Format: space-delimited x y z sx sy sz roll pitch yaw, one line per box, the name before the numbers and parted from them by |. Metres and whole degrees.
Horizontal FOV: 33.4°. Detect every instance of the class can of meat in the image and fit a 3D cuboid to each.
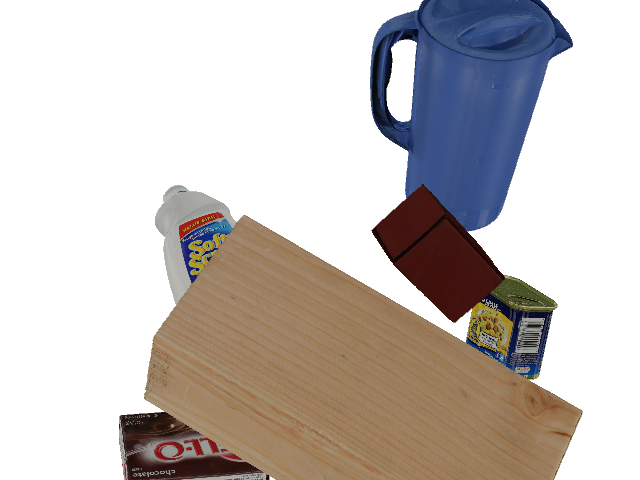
can of meat | 0.202 0.092 1.146 0.057 0.084 0.102 2 17 -23

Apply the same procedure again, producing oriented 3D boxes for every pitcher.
pitcher | 0.141 -0.128 1.081 0.144 0.243 0.149 -33 56 -32

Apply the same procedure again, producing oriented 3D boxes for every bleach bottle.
bleach bottle | -0.115 0.024 1.061 0.102 0.068 0.251 -15 40 -18

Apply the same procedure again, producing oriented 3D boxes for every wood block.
wood block | 0.018 0.088 0.573 0.206 0.090 0.090 30 -32 6

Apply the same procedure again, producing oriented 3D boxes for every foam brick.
foam brick | 0.085 0.010 0.767 0.078 0.051 0.053 43 9 -31

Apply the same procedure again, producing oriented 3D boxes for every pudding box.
pudding box | -0.104 0.176 0.865 0.113 0.039 0.090 -4 25 -13
